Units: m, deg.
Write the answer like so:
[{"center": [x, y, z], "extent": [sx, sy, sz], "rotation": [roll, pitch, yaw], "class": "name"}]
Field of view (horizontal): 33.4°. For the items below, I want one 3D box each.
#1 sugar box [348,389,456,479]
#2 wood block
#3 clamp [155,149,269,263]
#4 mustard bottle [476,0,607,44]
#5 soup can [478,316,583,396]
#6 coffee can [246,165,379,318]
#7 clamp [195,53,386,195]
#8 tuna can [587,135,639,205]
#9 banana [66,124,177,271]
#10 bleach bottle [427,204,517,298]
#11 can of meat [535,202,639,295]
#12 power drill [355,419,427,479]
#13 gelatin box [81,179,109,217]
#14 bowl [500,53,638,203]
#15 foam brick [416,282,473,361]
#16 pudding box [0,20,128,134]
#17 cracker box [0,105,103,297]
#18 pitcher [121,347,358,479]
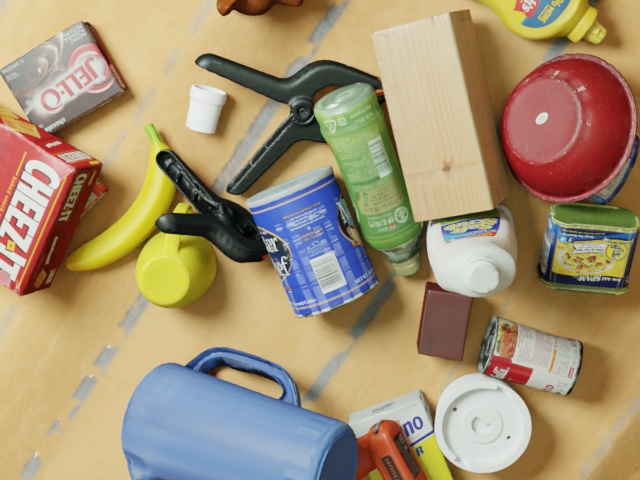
[{"center": [0.107, 0.273, 1.248], "extent": [0.093, 0.048, 0.176], "rotation": [-22, 100, 9], "class": "sugar box"}, {"center": [0.130, -0.133, 1.142], "extent": [0.091, 0.090, 0.206], "rotation": [-10, 100, 25], "class": "wood block"}, {"center": [-0.117, -0.018, 1.170], "extent": [0.171, 0.120, 0.039], "rotation": [36, 127, -25], "class": "clamp"}, {"center": [0.224, -0.270, 1.141], "extent": [0.191, 0.058, 0.096], "rotation": [33, 96, -3], "class": "mustard bottle"}, {"center": [0.237, 0.131, 1.205], "extent": [0.102, 0.068, 0.068], "rotation": [16, 100, 0], "class": "soup can"}, {"center": [-0.008, 0.001, 1.178], "extent": [0.103, 0.103, 0.140], "rotation": [-22, 98, 6], "class": "coffee can"}, {"center": [-0.029, -0.153, 1.169], "extent": [0.210, 0.036, 0.164], "rotation": [-20, 117, 0], "class": "clamp"}, {"center": [0.310, -0.082, 1.155], "extent": [0.033, 0.086, 0.086], "rotation": [24, 100, -3], "class": "tuna can"}, {"center": [-0.215, -0.033, 1.219], "extent": [0.070, 0.037, 0.198], "rotation": [35, 99, 9], "class": "banana"}, {"center": [0.163, 0.013, 1.095], "extent": [0.102, 0.251, 0.068], "rotation": [-4, 100, 3], "class": "bleach bottle"}, {"center": [0.295, 0.008, 1.172], "extent": [0.102, 0.057, 0.084], "rotation": [5, 121, 2], "class": "can of meat"}, {"center": [0.029, 0.299, 1.208], "extent": [0.188, 0.057, 0.184], "rotation": [-27, 89, 16], "class": "power drill"}, {"center": [-0.300, -0.052, 1.221], "extent": [0.089, 0.030, 0.073], "rotation": [-44, 95, 12], "class": "gelatin box"}, {"center": [0.247, -0.121, 1.120], "extent": [0.162, 0.055, 0.162], "rotation": [-6, 82, 42], "class": "bowl"}, {"center": [0.141, 0.091, 1.212], "extent": [0.053, 0.051, 0.078], "rotation": [9, 100, 2], "class": "foam brick"}, {"center": [-0.286, -0.179, 1.194], "extent": [0.113, 0.039, 0.090], "rotation": [-29, 98, 8], "class": "pudding box"}, {"center": [-0.370, -0.061, 1.176], "extent": [0.214, 0.072, 0.164], "rotation": [30, 107, 11], "class": "cracker box"}, {"center": [-0.081, 0.214, 1.165], "extent": [0.243, 0.144, 0.149], "rotation": [11, 100, 29], "class": "pitcher"}]
